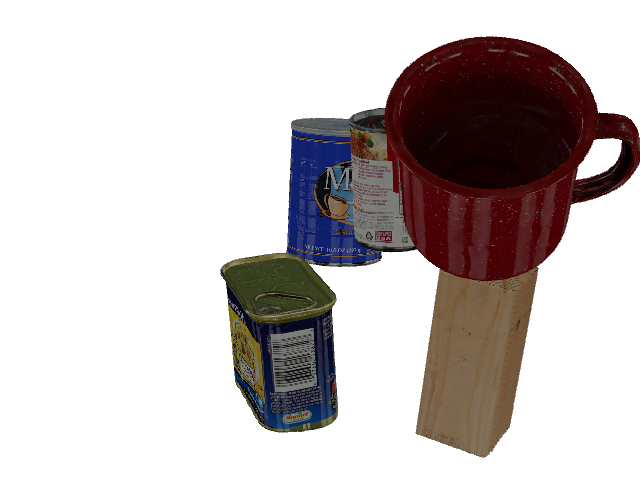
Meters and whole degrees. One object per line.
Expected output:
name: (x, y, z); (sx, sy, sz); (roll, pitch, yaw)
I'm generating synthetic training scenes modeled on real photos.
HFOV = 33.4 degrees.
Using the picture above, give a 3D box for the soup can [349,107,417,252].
soup can: (0.059, -0.049, 0.857); (0.068, 0.102, 0.068); (-3, 21, 1)

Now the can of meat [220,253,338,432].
can of meat: (-0.025, 0.065, 0.689); (0.057, 0.084, 0.102); (-9, 21, -16)

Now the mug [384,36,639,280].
mug: (0.090, -0.036, 0.501); (0.117, 0.093, 0.081); (-7, -34, 3)

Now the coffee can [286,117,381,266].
coffee can: (0.018, -0.053, 1.115); (0.103, 0.140, 0.103); (3, 13, -1)

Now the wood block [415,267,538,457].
wood block: (0.177, 0.126, 1.211); (0.090, 0.206, 0.090); (16, 23, 24)
